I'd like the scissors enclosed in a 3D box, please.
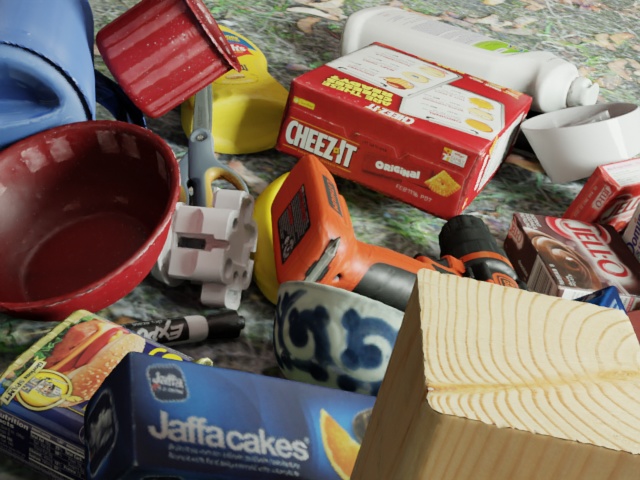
[{"bbox_3d":[-0.108,-0.065,0.819,0.096,0.016,0.202,-17,47,-8],"label":"scissors"}]

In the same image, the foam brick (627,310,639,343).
[{"bbox_3d":[0.205,0.086,0.722,0.078,0.053,0.051,-6,37,-32],"label":"foam brick"}]

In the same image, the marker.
[{"bbox_3d":[-0.102,0.059,0.669,0.120,0.020,0.020,-6,37,-30],"label":"marker"}]

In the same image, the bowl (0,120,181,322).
[{"bbox_3d":[-0.157,-0.003,0.674,0.162,0.055,0.162,-9,46,9],"label":"bowl"}]

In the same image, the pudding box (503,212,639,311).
[{"bbox_3d":[0.202,0.024,0.829,0.090,0.039,0.113,6,32,-13],"label":"pudding box"}]

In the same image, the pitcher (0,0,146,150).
[{"bbox_3d":[-0.223,-0.125,0.819,0.145,0.149,0.243,-20,31,4],"label":"pitcher"}]

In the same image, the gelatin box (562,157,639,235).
[{"bbox_3d":[0.252,-0.033,0.904,0.089,0.073,0.030,-13,55,-38],"label":"gelatin box"}]

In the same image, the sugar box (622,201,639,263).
[{"bbox_3d":[0.281,0.035,0.793,0.048,0.093,0.176,8,33,-13],"label":"sugar box"}]

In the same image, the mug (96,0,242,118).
[{"bbox_3d":[-0.124,-0.157,0.841,0.081,0.093,0.117,-32,45,7],"label":"mug"}]

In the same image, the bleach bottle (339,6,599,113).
[{"bbox_3d":[0.148,-0.171,1.052,0.251,0.068,0.102,22,30,30],"label":"bleach bottle"}]

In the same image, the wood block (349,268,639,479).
[{"bbox_3d":[0.058,0.128,0.446,0.090,0.206,0.090,12,32,-5],"label":"wood block"}]

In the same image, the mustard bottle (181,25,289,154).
[{"bbox_3d":[-0.092,-0.148,0.962,0.096,0.058,0.192,-7,36,-18],"label":"mustard bottle"}]

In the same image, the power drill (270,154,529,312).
[{"bbox_3d":[0.059,0.012,0.728,0.187,0.057,0.184,24,27,-20],"label":"power drill"}]

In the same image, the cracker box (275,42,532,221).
[{"bbox_3d":[0.078,-0.101,0.925,0.164,0.072,0.213,23,26,13],"label":"cracker box"}]

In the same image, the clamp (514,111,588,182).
[{"bbox_3d":[0.218,-0.096,1.028,0.120,0.039,0.172,-22,41,-31],"label":"clamp"}]

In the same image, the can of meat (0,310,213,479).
[{"bbox_3d":[-0.120,0.090,0.579,0.084,0.057,0.102,22,32,15],"label":"can of meat"}]

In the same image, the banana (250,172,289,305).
[{"bbox_3d":[-0.022,-0.001,0.782,0.069,0.037,0.198,13,31,-17],"label":"banana"}]
